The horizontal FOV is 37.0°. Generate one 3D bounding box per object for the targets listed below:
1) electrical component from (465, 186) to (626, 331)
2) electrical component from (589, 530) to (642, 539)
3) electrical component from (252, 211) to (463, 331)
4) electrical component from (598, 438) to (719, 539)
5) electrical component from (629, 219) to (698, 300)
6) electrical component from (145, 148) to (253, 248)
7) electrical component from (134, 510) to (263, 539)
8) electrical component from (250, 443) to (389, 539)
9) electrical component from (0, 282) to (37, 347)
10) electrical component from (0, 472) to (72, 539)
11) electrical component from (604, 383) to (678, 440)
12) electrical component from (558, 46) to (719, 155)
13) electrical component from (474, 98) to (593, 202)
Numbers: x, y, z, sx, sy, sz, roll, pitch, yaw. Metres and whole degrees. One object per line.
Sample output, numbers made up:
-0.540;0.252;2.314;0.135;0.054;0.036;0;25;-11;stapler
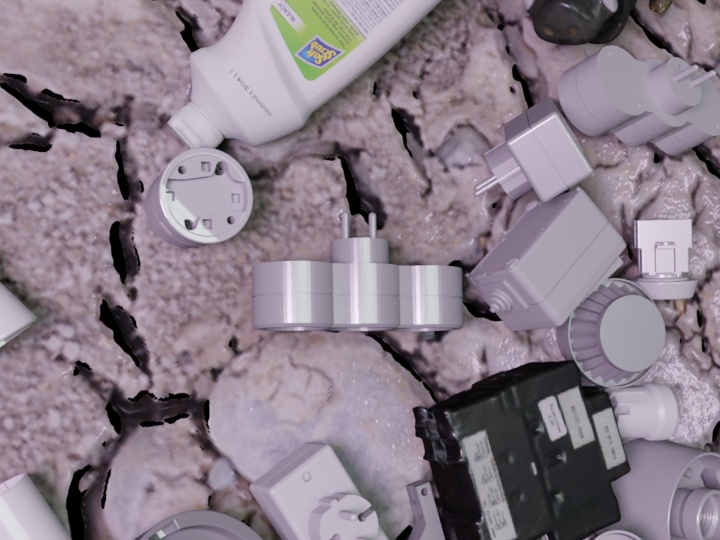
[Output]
0.123;0.001;0.719;0.061;0.062;0.096;48;68;-12;electrical component
0.166;0.196;0.710;0.043;0.081;0.043;-2;73;5;electrical component
0.000;0.000;0.669;0.138;0.052;0.073;2;83;-24;electrical component
0.221;0.170;0.757;0.099;0.064;0.099;1;89;-39;electrical component
0.216;-0.008;0.767;0.048;0.066;0.055;-1;93;11;electrical component
-0.097;-0.040;0.632;0.055;0.047;0.055;3;83;-24;electrical component
-0.099;0.192;0.592;0.108;0.060;0.108;20;56;-33;electrical component
-0.014;0.150;0.633;0.047;0.076;0.083;-35;99;-25;electrical component
-0.211;0.012;0.579;0.044;0.044;0.065;-36;94;-23;electrical component
-0.175;0.154;0.576;0.043;0.043;0.081;-35;99;-24;electrical component
0.192;0.099;0.752;0.046;0.040;0.040;1;84;-19;electrical component
0.212;-0.124;0.752;0.138;0.074;0.052;6;69;-35;electrical component
0.109;-0.072;0.720;0.076;0.083;0.047;-32;100;14;electrical component
